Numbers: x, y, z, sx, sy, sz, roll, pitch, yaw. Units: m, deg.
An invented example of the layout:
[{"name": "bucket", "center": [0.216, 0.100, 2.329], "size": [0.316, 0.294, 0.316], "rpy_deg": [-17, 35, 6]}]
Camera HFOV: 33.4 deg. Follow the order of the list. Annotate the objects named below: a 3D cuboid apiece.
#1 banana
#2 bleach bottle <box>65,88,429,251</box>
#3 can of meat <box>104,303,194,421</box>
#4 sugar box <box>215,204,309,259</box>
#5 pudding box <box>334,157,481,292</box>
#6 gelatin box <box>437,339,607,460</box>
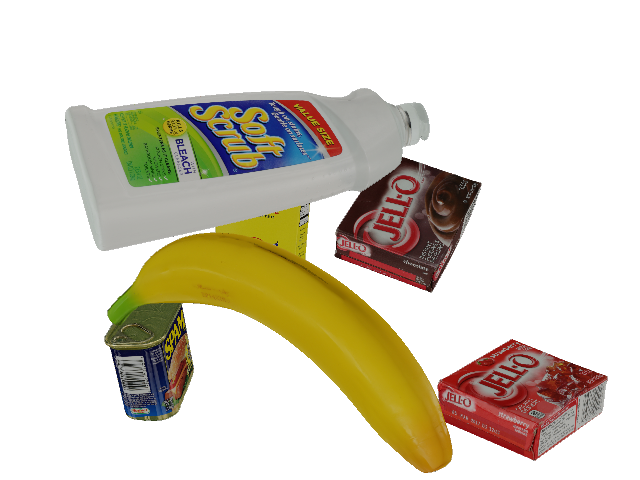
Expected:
[{"name": "banana", "center": [-0.016, 0.041, 0.516], "size": [0.198, 0.070, 0.037], "rpy_deg": [22, 21, 27]}, {"name": "bleach bottle", "center": [-0.045, -0.067, 0.758], "size": [0.250, 0.102, 0.068], "rpy_deg": [-13, -29, -15]}, {"name": "can of meat", "center": [-0.156, 0.107, 0.996], "size": [0.057, 0.084, 0.102], "rpy_deg": [-3, 25, 9]}, {"name": "sugar box", "center": [-0.058, -0.047, 1.095], "size": [0.093, 0.176, 0.048], "rpy_deg": [8, 16, 16]}, {"name": "pudding box", "center": [0.074, -0.018, 0.902], "size": [0.090, 0.039, 0.113], "rpy_deg": [21, 47, 15]}, {"name": "gelatin box", "center": [0.127, 0.098, 0.674], "size": [0.073, 0.030, 0.089], "rpy_deg": [20, 26, 38]}]
